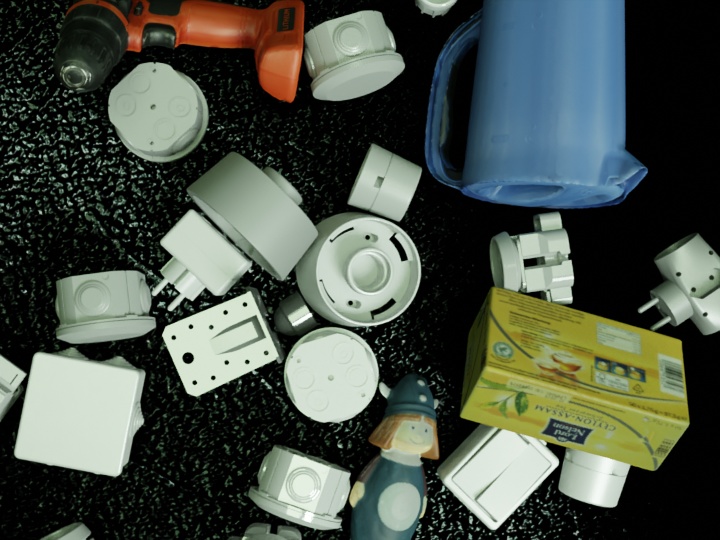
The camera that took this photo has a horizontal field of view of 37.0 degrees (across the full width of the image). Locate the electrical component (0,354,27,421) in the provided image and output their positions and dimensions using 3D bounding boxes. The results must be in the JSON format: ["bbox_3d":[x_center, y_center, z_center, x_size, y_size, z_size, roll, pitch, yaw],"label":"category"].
[{"bbox_3d":[-0.313,0.106,0.891,0.042,0.064,0.081,37,88,1],"label":"electrical component"}]

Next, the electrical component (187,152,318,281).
[{"bbox_3d":[-0.082,-0.050,0.880,0.108,0.108,0.060,43,82,0],"label":"electrical component"}]

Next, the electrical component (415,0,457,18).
[{"bbox_3d":[0.065,-0.237,0.915,0.040,0.046,0.040,0,89,-1],"label":"electrical component"}]

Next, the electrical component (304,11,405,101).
[{"bbox_3d":[-0.007,-0.177,0.897,0.080,0.080,0.051,-18,84,-1],"label":"electrical component"}]

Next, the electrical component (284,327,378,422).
[{"bbox_3d":[-0.024,0.089,0.903,0.080,0.051,0.080,0,88,-1],"label":"electrical component"}]

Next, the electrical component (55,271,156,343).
[{"bbox_3d":[-0.211,0.031,0.888,0.080,0.080,0.051,-7,84,-1],"label":"electrical component"}]

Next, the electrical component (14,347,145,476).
[{"bbox_3d":[-0.231,0.118,0.900,0.100,0.048,0.099,11,88,-1],"label":"electrical component"}]

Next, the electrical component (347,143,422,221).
[{"bbox_3d":[0.021,-0.072,0.907,0.047,0.055,0.055,22,88,-4],"label":"electrical component"}]

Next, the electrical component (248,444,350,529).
[{"bbox_3d":[-0.048,0.179,0.887,0.080,0.080,0.051,20,83,-1],"label":"electrical component"}]

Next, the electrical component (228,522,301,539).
[{"bbox_3d":[-0.076,0.244,0.896,0.078,0.057,0.058,7,88,-1],"label":"electrical component"}]

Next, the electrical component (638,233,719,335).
[{"bbox_3d":[0.275,0.022,0.914,0.079,0.043,0.077,-33,89,-2],"label":"electrical component"}]

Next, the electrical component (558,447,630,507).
[{"bbox_3d":[0.197,0.169,0.905,0.055,0.055,0.047,14,92,-1],"label":"electrical component"}]

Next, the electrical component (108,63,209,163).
[{"bbox_3d":[-0.170,-0.133,0.906,0.080,0.051,0.080,0,89,-1],"label":"electrical component"}]

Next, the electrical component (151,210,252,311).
[{"bbox_3d":[-0.142,0.000,0.905,0.066,0.047,0.076,43,89,0],"label":"electrical component"}]

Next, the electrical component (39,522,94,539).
[{"bbox_3d":[-0.243,0.247,0.893,0.078,0.058,0.057,-25,92,-1],"label":"electrical component"}]

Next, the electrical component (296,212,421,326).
[{"bbox_3d":[0.000,0.000,0.912,0.099,0.064,0.099,-1,92,-14],"label":"electrical component"}]

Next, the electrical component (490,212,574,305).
[{"bbox_3d":[0.143,-0.006,0.906,0.057,0.058,0.078,-8,89,-4],"label":"electrical component"}]

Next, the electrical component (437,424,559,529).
[{"bbox_3d":[0.120,0.160,0.899,0.062,0.061,0.096,44,88,0],"label":"electrical component"}]
